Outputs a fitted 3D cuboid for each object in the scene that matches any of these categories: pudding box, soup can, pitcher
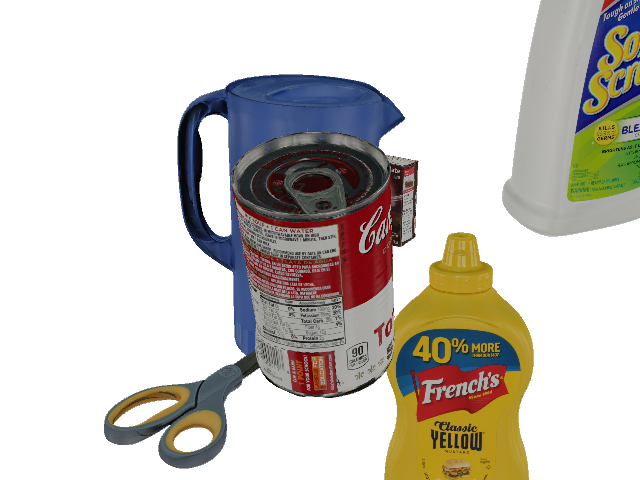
[{"bbox_3d":[0.048,-0.049,1.149,0.114,0.090,0.039,11,23,30],"label":"pudding box"},{"bbox_3d":[-0.001,0.012,0.478,0.068,0.102,0.068,-3,35,2],"label":"soup can"},{"bbox_3d":[-0.029,-0.018,0.918,0.149,0.243,0.144,20,25,39],"label":"pitcher"}]

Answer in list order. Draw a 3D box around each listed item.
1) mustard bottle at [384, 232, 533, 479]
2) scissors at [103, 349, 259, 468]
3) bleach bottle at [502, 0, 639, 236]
[{"bbox_3d":[0.091,0.090,0.702,0.096,0.192,0.058,2,13,9],"label":"mustard bottle"},{"bbox_3d":[-0.064,0.116,0.802,0.201,0.016,0.096,-19,36,-34],"label":"scissors"},{"bbox_3d":[0.170,-0.131,0.647,0.102,0.251,0.068,-12,31,-17],"label":"bleach bottle"}]
